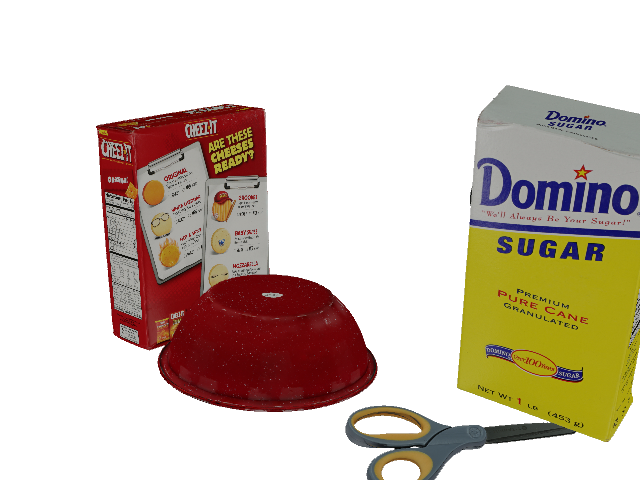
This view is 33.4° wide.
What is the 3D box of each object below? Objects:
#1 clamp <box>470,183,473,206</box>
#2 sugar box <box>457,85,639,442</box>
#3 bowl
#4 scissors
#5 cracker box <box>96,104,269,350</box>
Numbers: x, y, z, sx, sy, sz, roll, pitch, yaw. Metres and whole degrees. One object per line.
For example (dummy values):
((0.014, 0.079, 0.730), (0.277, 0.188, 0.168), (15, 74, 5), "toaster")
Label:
((0.208, -0.030, 1.033), (0.120, 0.039, 0.171), (-7, 34, -12), "clamp")
((0.124, 0.015, 0.554), (0.093, 0.176, 0.048), (17, 40, 26), "sugar box")
((-0.037, 0.065, 0.776), (0.162, 0.055, 0.162), (3, 17, -1), "bowl")
((0.120, 0.177, 0.881), (0.201, 0.016, 0.096), (7, 41, -1), "scissors")
((-0.132, -0.018, 1.056), (0.072, 0.214, 0.163), (13, 21, 43), "cracker box")
